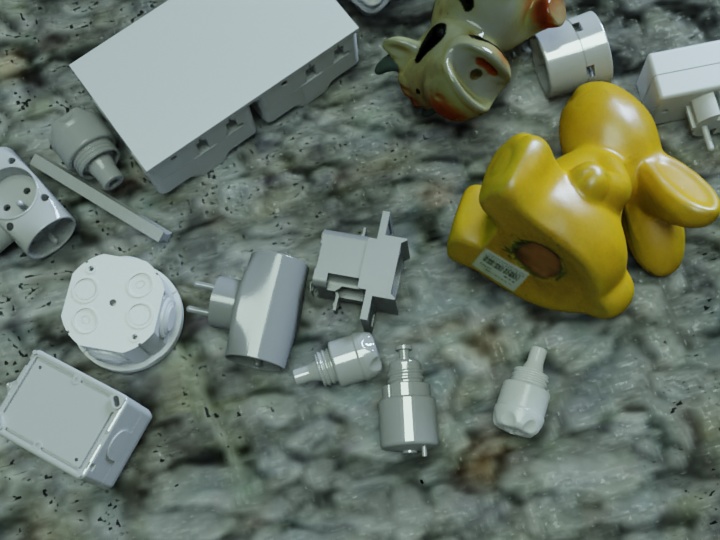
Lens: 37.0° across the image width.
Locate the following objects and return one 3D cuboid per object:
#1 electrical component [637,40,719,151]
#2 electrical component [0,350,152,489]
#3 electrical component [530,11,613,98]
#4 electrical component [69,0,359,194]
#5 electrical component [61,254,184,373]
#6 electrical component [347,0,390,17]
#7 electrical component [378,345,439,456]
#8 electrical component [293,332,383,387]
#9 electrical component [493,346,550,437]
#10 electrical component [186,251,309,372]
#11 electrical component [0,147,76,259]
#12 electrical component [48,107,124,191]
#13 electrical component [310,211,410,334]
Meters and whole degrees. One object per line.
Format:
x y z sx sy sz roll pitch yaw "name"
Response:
0.258 -0.123 0.792 0.083 0.047 0.075 -11 72 0 "electrical component"
-0.202 0.102 0.743 0.096 0.061 0.061 24 76 18 "electrical component"
0.157 -0.160 0.805 0.047 0.055 0.055 -17 73 1 "electrical component"
-0.105 -0.154 0.813 0.186 0.060 0.105 -35 75 -8 "electrical component"
-0.169 0.030 0.765 0.080 0.051 0.080 -1 73 3 "electrical component"
0.017 -0.258 0.816 0.078 0.057 0.113 40 95 -6 "electrical component"
0.032 0.091 0.742 0.040 0.040 0.078 -3 73 2 "electrical component"
-0.017 0.066 0.755 0.061 0.035 0.035 -18 73 1 "electrical component"
0.115 0.083 0.744 0.035 0.035 0.061 18 73 8 "electrical component"
-0.083 0.026 0.765 0.079 0.044 0.077 11 74 6 "electrical component"
-0.265 -0.038 0.794 0.079 0.044 0.077 -42 76 -9 "electrical component"
-0.201 -0.088 0.806 0.043 0.043 0.062 -37 76 -8 "electrical component"
0.000 0.000 0.771 0.064 0.042 0.081 10 73 8 "electrical component"
